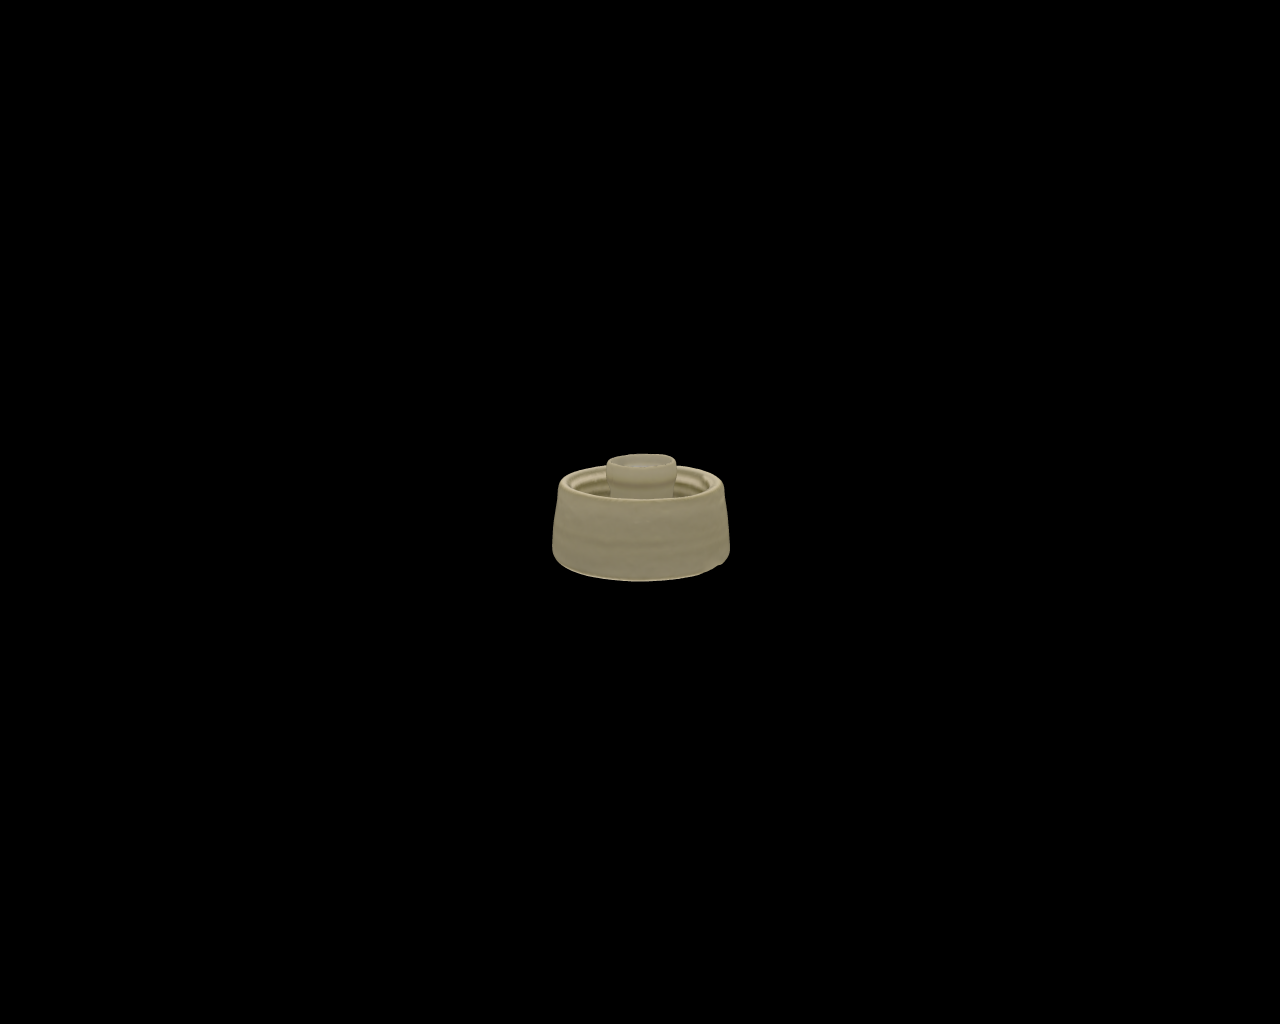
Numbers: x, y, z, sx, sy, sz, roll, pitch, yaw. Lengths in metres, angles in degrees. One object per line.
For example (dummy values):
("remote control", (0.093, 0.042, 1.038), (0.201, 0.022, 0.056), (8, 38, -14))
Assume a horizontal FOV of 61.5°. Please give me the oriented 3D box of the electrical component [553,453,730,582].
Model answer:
("electrical component", (0.001, -0.003, 0.650), (0.108, 0.060, 0.108), (0, 14, 0))
